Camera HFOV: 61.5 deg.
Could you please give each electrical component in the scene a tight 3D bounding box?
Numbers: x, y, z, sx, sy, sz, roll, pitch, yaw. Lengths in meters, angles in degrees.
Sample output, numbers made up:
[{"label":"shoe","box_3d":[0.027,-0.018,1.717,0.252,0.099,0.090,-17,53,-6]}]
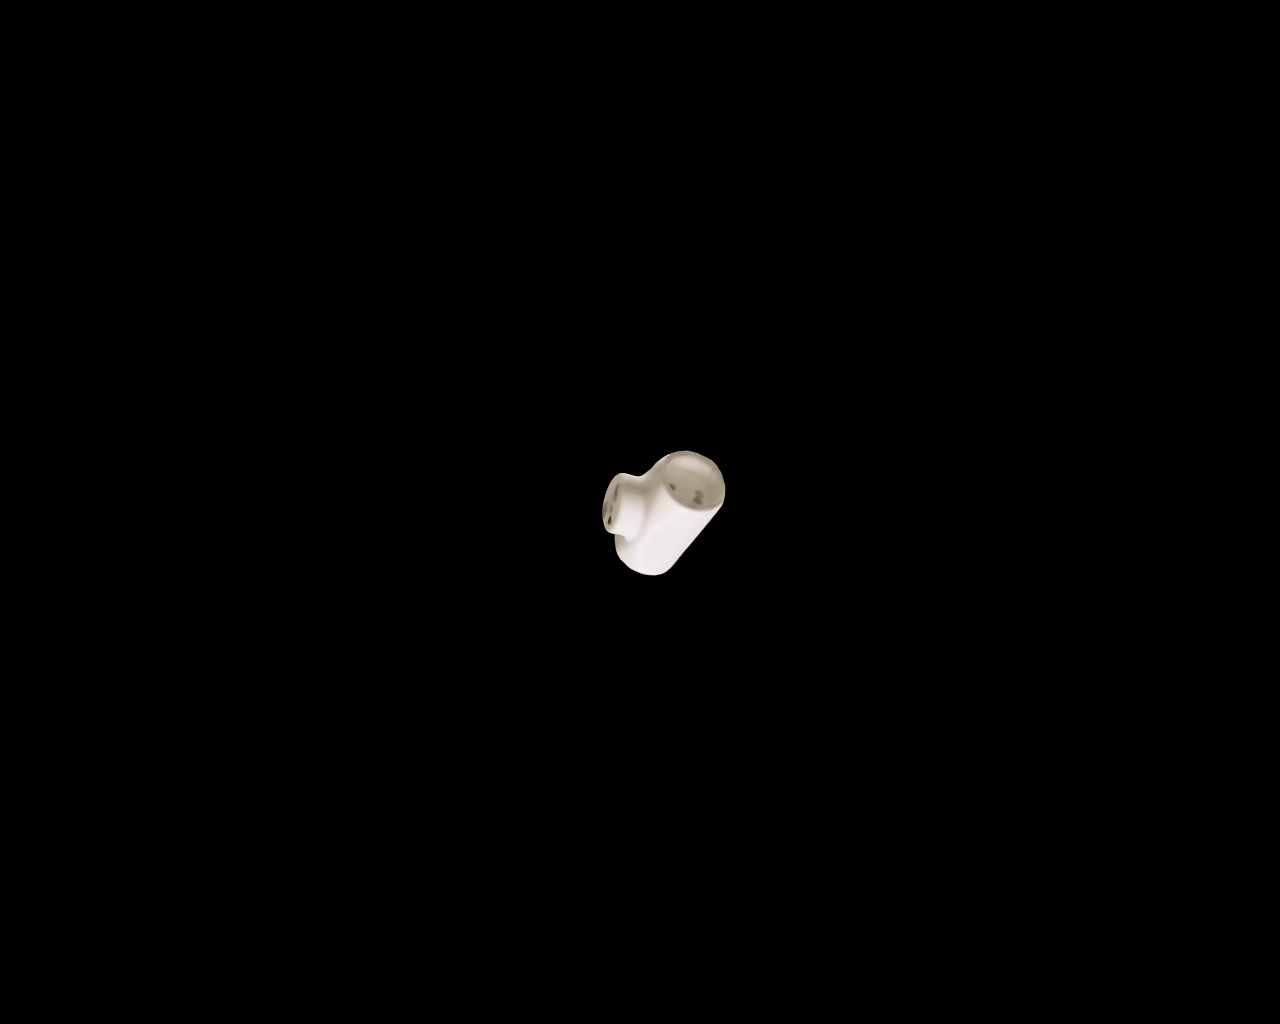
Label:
[{"label":"electrical component","box_3d":[0.001,-0.003,0.650,0.079,0.044,0.077,13,-38,-18]}]
